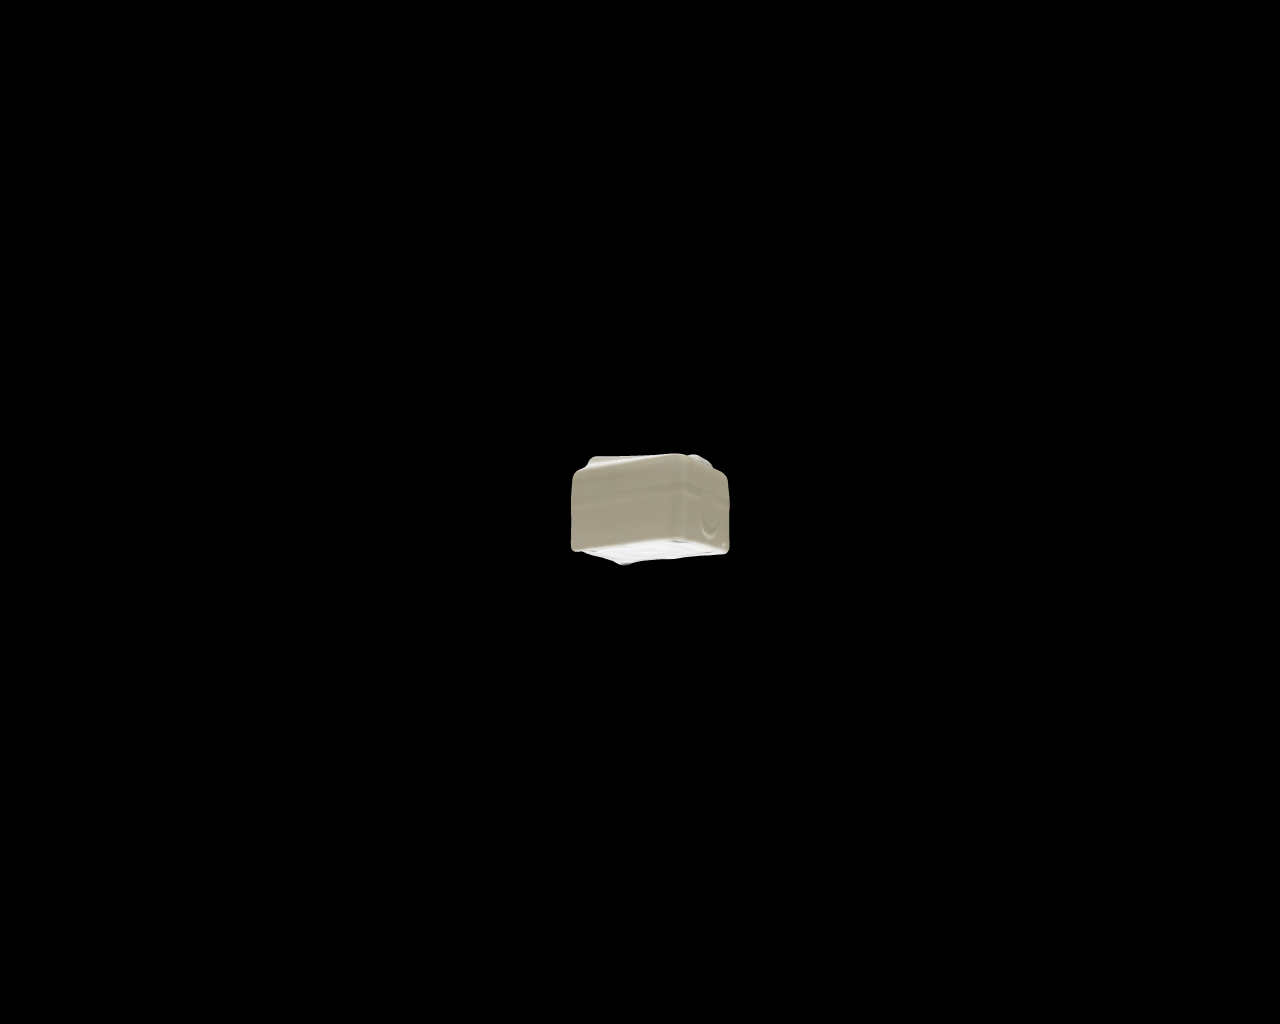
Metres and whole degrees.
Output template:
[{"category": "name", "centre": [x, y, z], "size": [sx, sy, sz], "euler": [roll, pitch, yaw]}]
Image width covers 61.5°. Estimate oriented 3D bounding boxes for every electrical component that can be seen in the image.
[{"category": "electrical component", "centre": [0.001, -0.003, 0.650], "size": [0.096, 0.061, 0.062], "euler": [-7, -14, 30]}]
